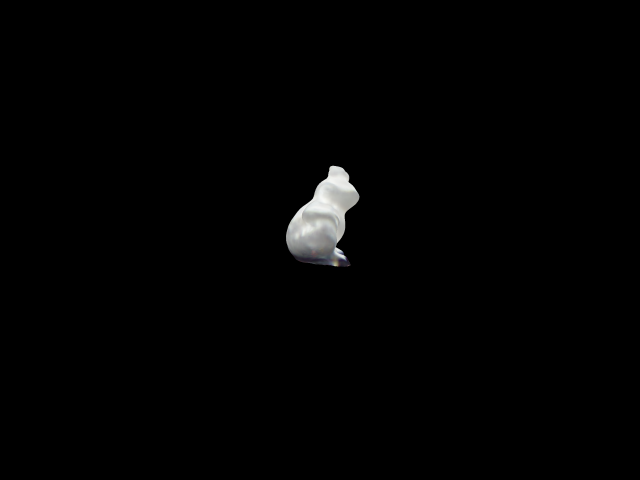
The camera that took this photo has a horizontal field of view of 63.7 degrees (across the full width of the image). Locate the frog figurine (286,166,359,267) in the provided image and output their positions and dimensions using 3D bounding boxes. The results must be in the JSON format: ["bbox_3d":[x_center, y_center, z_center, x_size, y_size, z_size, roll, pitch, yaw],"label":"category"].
[{"bbox_3d":[0.003,-0.043,0.850,0.122,0.159,0.138,1,5,11],"label":"frog figurine"}]
